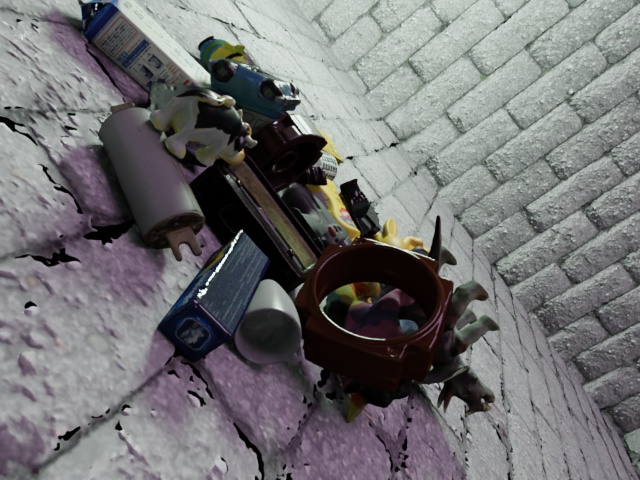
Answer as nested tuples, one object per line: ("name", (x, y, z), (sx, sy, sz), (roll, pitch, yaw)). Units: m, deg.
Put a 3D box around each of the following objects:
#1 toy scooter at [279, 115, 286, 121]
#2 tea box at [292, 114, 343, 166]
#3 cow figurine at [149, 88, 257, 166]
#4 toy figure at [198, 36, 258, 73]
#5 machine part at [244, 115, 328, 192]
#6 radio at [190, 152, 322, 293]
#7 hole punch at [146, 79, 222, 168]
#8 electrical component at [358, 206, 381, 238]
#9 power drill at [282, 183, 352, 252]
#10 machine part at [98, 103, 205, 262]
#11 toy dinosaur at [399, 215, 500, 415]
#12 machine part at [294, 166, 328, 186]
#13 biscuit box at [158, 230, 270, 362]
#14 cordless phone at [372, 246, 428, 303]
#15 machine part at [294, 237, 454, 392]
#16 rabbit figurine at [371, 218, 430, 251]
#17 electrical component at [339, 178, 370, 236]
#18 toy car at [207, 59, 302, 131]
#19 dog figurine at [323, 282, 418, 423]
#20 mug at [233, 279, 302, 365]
("toy scooter", (-0.107, -0.248, 1.174), (0.183, 0.075, 0.135), (33, 28, -53))
("tea box", (-0.025, -0.234, 1.336), (0.169, 0.068, 0.098), (14, 44, -58))
("cow figurine", (-0.135, -0.151, 0.715), (0.068, 0.098, 0.167), (59, 19, 13))
("toy figure", (-0.199, -0.366, 1.128), (0.180, 0.089, 0.082), (39, -3, 35))
("machine part", (-0.073, -0.148, 0.954), (0.056, 0.179, 0.179), (56, 20, 13))
("radio", (-0.096, -0.023, 0.828), (0.229, 0.073, 0.131), (52, 20, -1))
("hole punch", (-0.215, -0.182, 0.837), (0.116, 0.092, 0.142), (7, 43, -18))
("electrical component", (0.095, -0.063, 1.336), (0.114, 0.058, 0.134), (44, 22, -18))
("power drill", (-0.002, -0.003, 0.994), (0.232, 0.086, 0.207), (53, 24, 5))
("machine part", (-0.210, -0.077, 0.666), (0.079, 0.079, 0.243), (10, 47, -62))
("toy dinosaur", (0.204, 0.150, 0.965), (0.404, 0.192, 0.131), (57, -12, -30))
("machine part", (-0.019, -0.130, 1.095), (0.084, 0.039, 0.139), (11, 4, -8))
("biscuit box", (-0.121, 0.061, 0.657), (0.062, 0.059, 0.203), (49, 20, -12))
("cordless phone", (0.147, 0.092, 1.013), (0.146, 0.184, 0.089), (38, 20, -35))
("machine part", (0.076, 0.096, 0.762), (0.202, 0.087, 0.201), (16, 45, 17))
("rabbit figurine", (0.198, 0.024, 1.327), (0.162, 0.122, 0.173), (56, 20, 21))
("electrical component", (0.083, -0.072, 1.227), (0.074, 0.048, 0.119), (100, -34, -66))
("toy car", (-0.118, -0.238, 0.908), (0.162, 0.102, 0.109), (29, 22, 14))
("dog figurine", (0.063, 0.165, 0.827), (0.219, 0.192, 0.108), (-52, 146, -46))
("mug", (-0.060, 0.104, 0.697), (0.109, 0.081, 0.107), (46, 13, -23))
